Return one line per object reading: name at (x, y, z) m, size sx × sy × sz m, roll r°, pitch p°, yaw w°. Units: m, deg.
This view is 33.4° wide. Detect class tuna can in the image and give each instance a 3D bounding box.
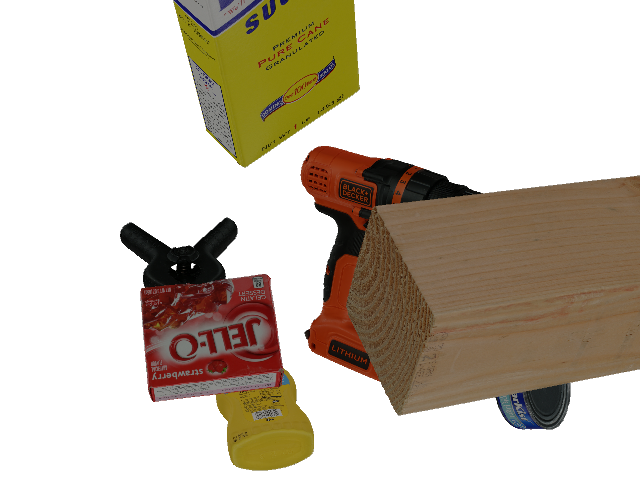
tuna can at (0.194, 0.130, 0.979) m, size 0.034 × 0.086 × 0.085 m, roll -9°, pitch -6°, yaw 40°

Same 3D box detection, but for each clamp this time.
clamp at (-0.127, 0.021, 1.057) m, size 0.120 × 0.039 × 0.171 m, roll -13°, pitch 33°, yaw -14°

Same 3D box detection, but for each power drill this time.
power drill at (0.059, 0.024, 0.902) m, size 0.185 × 0.188 × 0.057 m, roll 20°, pitch 25°, yaw 34°

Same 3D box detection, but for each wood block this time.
wood block at (0.132, 0.029, 0.645) m, size 0.205 × 0.090 × 0.091 m, roll -7°, pitch 46°, yaw -21°

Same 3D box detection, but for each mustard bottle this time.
mustard bottle at (-0.074, 0.190, 1.260) m, size 0.096 × 0.058 × 0.192 m, roll -8°, pitch 29°, yaw -11°

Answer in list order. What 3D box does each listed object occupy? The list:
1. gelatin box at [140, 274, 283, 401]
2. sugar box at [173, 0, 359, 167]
gelatin box at (-0.073, 0.064, 0.711) m, size 0.089 × 0.073 × 0.030 m, roll -6°, pitch -29°, yaw -7°
sugar box at (-0.028, -0.125, 0.571) m, size 0.093 × 0.048 × 0.176 m, roll -37°, pitch -26°, yaw -16°
